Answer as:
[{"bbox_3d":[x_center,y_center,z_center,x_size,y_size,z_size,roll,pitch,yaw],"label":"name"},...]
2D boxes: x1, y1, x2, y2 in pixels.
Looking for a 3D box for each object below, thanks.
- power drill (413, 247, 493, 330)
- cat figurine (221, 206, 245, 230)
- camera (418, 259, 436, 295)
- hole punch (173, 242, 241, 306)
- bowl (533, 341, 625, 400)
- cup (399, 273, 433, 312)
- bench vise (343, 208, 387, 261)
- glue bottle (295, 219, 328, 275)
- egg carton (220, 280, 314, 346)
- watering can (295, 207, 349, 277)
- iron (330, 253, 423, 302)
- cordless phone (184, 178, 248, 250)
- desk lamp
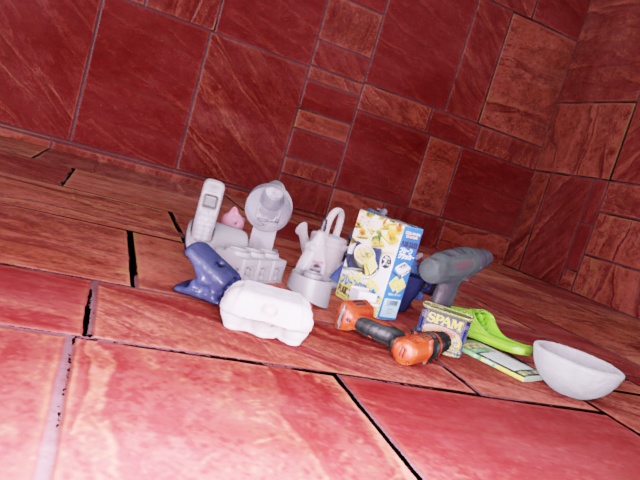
[{"bbox_3d":[0.281,0.111,1.230,0.075,0.208,0.230,22,9,41],"label":"power drill"},{"bbox_3d":[-0.258,-0.038,1.534,0.128,0.118,0.067,12,8,-33],"label":"cat figurine"},{"bbox_3d":[0.322,0.106,1.823,0.137,0.101,0.143,16,7,-2],"label":"camera"},{"bbox_3d":[-0.193,0.058,1.026,0.101,0.091,0.109,17,7,5],"label":"hole punch"},{"bbox_3d":[0.481,0.257,1.092,0.167,0.075,0.167,16,7,-2],"label":"bowl"},{"bbox_3d":[0.212,0.129,1.401,0.118,0.095,0.091,15,7,-13],"label":"cup"},{"bbox_3d":[0.105,0.001,1.649,0.208,0.220,0.121,13,7,-25],"label":"bench vise"},{"bbox_3d":[-0.013,0.035,1.290,0.037,0.173,0.078,22,9,42],"label":"glue bottle"},{"bbox_3d":[-0.084,0.115,0.918,0.150,0.069,0.107,16,7,-6],"label":"egg carton"},{"bbox_3d":[0.013,0.005,1.504,0.173,0.194,0.101,17,7,3],"label":"watering can"},{"bbox_3d":[0.146,0.077,1.462,0.259,0.141,0.118,14,7,-23],"label":"iron"},{"bbox_3d":[-0.230,-0.041,1.340,0.148,0.185,0.094,14,7,-20],"label":"cordless phone"},{"bbox_3d":[-0.143,-0.052,1.519,0.118,0.213,0.203,16,7,-5],"label":"desk lamp"}]
